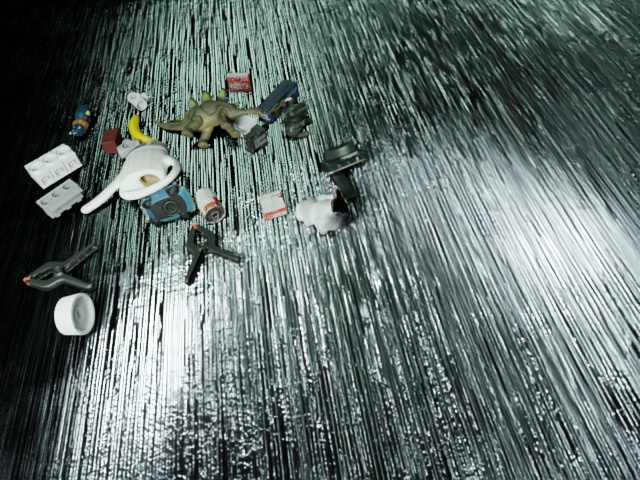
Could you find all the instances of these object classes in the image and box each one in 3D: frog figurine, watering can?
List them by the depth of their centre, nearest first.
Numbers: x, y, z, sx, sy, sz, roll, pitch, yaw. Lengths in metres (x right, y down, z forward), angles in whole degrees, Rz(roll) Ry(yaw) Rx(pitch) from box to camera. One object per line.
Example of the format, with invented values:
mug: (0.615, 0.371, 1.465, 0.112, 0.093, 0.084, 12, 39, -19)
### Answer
frog figurine: (0.005, -0.078, 1.540, 0.158, 0.121, 0.140, -26, 52, 32)
watering can: (-0.612, -0.208, 1.683, 0.347, 0.102, 0.230, -17, 46, 7)
